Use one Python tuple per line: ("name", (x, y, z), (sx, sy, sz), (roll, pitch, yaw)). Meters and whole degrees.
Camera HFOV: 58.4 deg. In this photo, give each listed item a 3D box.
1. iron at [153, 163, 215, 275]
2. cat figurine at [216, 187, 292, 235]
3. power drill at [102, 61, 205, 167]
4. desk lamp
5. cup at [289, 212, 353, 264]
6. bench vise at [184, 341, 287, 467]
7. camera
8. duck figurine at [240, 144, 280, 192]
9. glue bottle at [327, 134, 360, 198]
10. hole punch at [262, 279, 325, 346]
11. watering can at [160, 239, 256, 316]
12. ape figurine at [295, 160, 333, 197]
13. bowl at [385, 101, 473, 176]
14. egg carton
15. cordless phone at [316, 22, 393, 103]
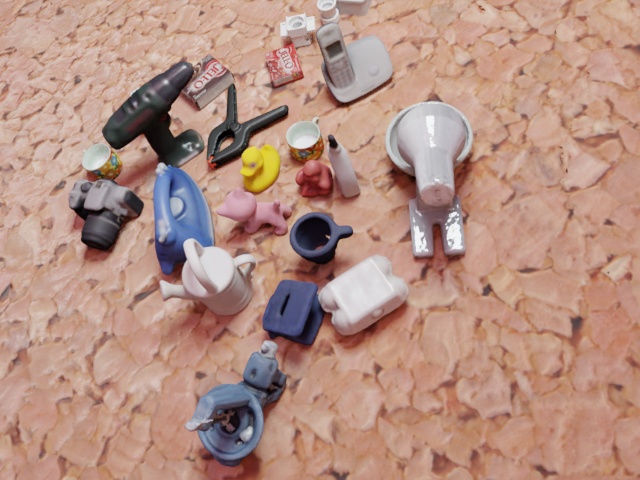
("iron", (-0.298, -0.069, 1.154), (0.118, 0.142, 0.258), (-17, 63, 6))
("cat figurine", (-0.131, -0.063, 1.125), (0.127, 0.118, 0.067), (0, 66, 13))
("power drill", (-0.328, -0.249, 1.206), (0.229, 0.209, 0.075), (-35, 63, -4))
("desk lamp", (0.204, -0.102, 1.010), (0.117, 0.214, 0.203), (-6, 65, 11))
("cup", (0.010, 0.004, 1.075), (0.117, 0.095, 0.091), (-10, 64, 9))
("bench vise", (-0.145, 0.254, 0.927), (0.121, 0.220, 0.207), (3, 67, 15))
("camera", (-0.471, -0.056, 1.212), (0.143, 0.101, 0.137), (8, 68, 17))
("duck figurine", (-0.131, -0.162, 1.188), (0.077, 0.086, 0.105), (23, 73, 22))
("glue bottle", (0.037, -0.151, 1.094), (0.037, 0.173, 0.078), (-25, 63, 2))
("hole punch", (-0.052, 0.128, 1.035), (0.101, 0.091, 0.109), (14, 70, 19))
("watering can", (-0.204, 0.068, 1.040), (0.173, 0.194, 0.100), (-43, 64, -8))
("ape figurine", (-0.011, -0.128, 1.141), (0.077, 0.092, 0.076), (40, 80, 26))
("bowl", (0.213, -0.183, 1.123), (0.167, 0.075, 0.167), (-5, 65, 11))
("egg carton", (0.078, 0.100, 1.029), (0.150, 0.069, 0.107), (-34, 63, -3))
("cordless phone", (0.068, -0.387, 1.188), (0.147, 0.185, 0.094), (-31, 63, -2))
